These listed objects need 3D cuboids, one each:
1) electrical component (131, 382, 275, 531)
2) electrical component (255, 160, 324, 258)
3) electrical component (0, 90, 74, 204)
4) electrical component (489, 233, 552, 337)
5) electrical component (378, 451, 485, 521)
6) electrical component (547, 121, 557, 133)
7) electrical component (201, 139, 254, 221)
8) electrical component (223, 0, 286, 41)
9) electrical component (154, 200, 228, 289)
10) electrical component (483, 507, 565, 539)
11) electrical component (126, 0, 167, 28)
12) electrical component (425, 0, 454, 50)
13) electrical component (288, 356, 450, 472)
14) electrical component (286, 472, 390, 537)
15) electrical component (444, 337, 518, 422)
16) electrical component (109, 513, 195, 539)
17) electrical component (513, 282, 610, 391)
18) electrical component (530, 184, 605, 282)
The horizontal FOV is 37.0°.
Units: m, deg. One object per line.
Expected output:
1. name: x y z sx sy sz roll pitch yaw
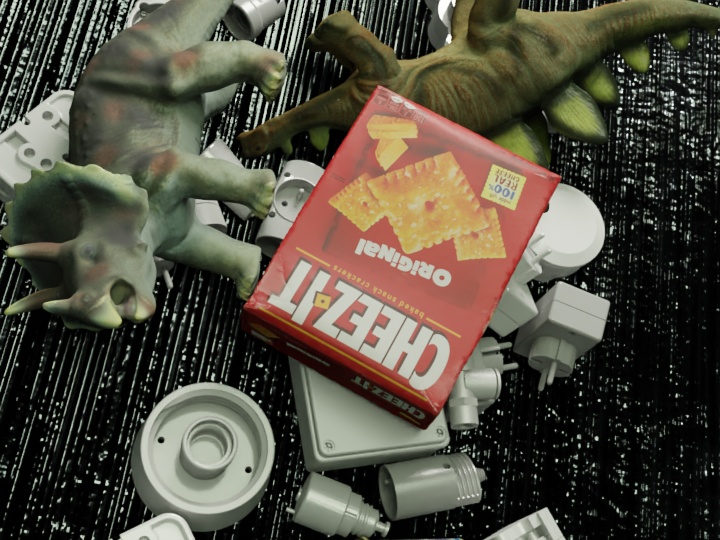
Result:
1. electrical component: -0.115 0.136 0.805 0.108 0.060 0.108 5 66 -12
2. electrical component: -0.039 -0.043 0.909 0.079 0.044 0.077 21 64 -5
3. electrical component: -0.252 -0.091 0.867 0.054 0.059 0.095 41 64 5
4. electrical component: 0.126 -0.003 0.898 0.047 0.076 0.083 36 28 -39
5. electrical component: 0.060 0.168 0.846 0.081 0.043 0.043 -7 70 -17
6. electrical component: 0.168 -0.161 1.013 0.066 0.048 0.055 -3 76 -16
7. electrical component: -0.108 -0.073 0.908 0.065 0.044 0.044 41 64 0
8. electrical component: -0.096 -0.235 0.980 0.040 0.040 0.046 45 59 7
9. electrical component: -0.172 -0.015 0.859 0.138 0.052 0.073 -16 72 -20
10. electrical component: 0.121 0.222 0.813 0.050 0.089 0.055 -23 75 -21
11. electrical component: -0.175 -0.193 0.930 0.054 0.059 0.095 16 65 -7
12. electrical component: 0.099 -0.240 1.012 0.052 0.073 0.138 1 67 -14
13. electrical component: 0.005 0.098 0.854 0.109 0.056 0.108 -5 69 -16
14. electrical component: -0.015 0.184 0.821 0.078 0.040 0.040 23 64 -5
15. electrical component: 0.094 0.076 0.891 0.076 0.047 0.083 -8 70 -17
16. electrical component: -0.162 0.217 0.759 0.095 0.059 0.053 -23 75 -22
17. electrical component: 0.162 0.064 0.894 0.047 0.083 0.075 22 64 -4
18. electrical component: 0.171 -0.032 0.955 0.080 0.051 0.080 5 67 -12
